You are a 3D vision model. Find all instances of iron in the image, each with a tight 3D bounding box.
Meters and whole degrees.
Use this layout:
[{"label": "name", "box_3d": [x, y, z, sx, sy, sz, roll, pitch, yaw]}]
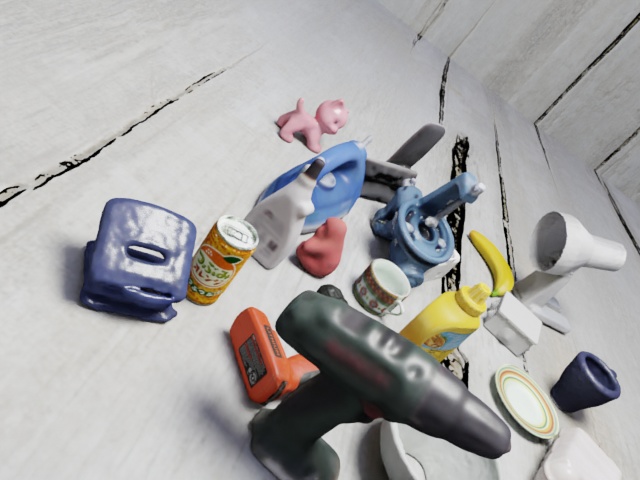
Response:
[{"label": "iron", "box_3d": [-0.001, -0.098, 0.910, 0.118, 0.141, 0.259, 44, 32, 8]}]

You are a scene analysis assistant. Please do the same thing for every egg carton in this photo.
[{"label": "egg carton", "box_3d": [0.367, 0.339, 0.816, 0.107, 0.069, 0.151, 49, 33, 14]}]

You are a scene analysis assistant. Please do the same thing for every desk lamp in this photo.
[{"label": "desk lamp", "box_3d": [0.489, 0.060, 1.156, 0.204, 0.213, 0.118, 25, 34, -22]}]

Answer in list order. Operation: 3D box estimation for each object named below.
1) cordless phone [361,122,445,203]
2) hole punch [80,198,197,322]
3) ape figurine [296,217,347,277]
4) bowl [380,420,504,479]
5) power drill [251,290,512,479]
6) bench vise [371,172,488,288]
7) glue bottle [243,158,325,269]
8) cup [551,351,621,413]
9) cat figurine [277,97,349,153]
[{"label": "cordless phone", "box_3d": [0.144, -0.167, 1.107, 0.148, 0.185, 0.094, 5, 45, -43]}, {"label": "hole punch", "box_3d": [-0.189, 0.022, 0.611, 0.109, 0.091, 0.101, 18, 38, -31]}, {"label": "ape figurine", "box_3d": [0.008, 0.003, 0.840, 0.078, 0.092, 0.076, -2, 51, -48]}, {"label": "bowl", "box_3d": [0.128, 0.256, 0.665, 0.168, 0.074, 0.167, 27, 34, -20]}, {"label": "power drill", "box_3d": [0.033, 0.164, 0.552, 0.229, 0.208, 0.076, 41, 31, 3]}, {"label": "bench vise", "box_3d": [0.174, -0.054, 0.963, 0.122, 0.219, 0.207, 10, 42, -39]}, {"label": "glue bottle", "box_3d": [-0.044, -0.042, 0.765, 0.078, 0.173, 0.037, 45, 32, 9]}, {"label": "cup", "box_3d": [0.457, 0.254, 0.993, 0.118, 0.095, 0.091, 7, 44, -42]}, {"label": "cat figurine", "box_3d": [-0.002, -0.236, 1.105, 0.128, 0.117, 0.067, 14, 40, -35]}]
